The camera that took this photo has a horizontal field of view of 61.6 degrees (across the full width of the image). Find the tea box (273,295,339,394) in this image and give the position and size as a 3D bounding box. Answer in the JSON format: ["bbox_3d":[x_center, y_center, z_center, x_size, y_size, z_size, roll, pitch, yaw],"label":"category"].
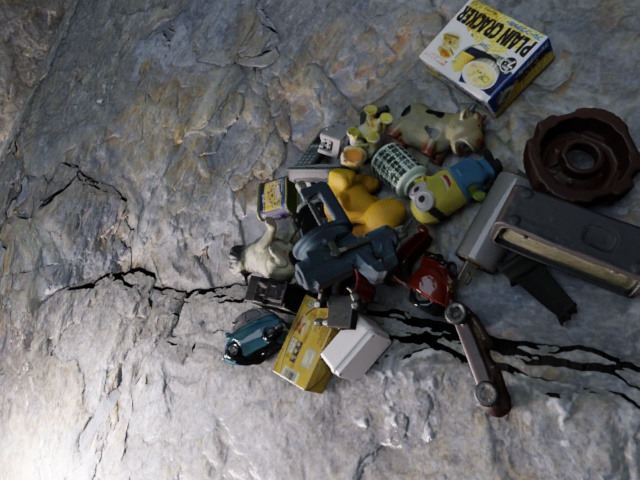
[{"bbox_3d":[-0.012,0.206,1.072,0.098,0.068,0.169,22,83,39],"label":"tea box"}]

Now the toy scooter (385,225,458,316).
[{"bbox_3d":[0.188,0.048,0.992,0.184,0.075,0.135,35,96,46],"label":"toy scooter"}]

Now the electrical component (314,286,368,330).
[{"bbox_3d":[0.035,0.124,0.983,0.102,0.045,0.078,5,76,33],"label":"electrical component"}]

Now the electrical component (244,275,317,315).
[{"bbox_3d":[-0.091,0.119,1.136,0.134,0.114,0.058,5,72,35],"label":"electrical component"}]

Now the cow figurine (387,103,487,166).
[{"bbox_3d":[0.242,-0.219,1.067,0.195,0.085,0.127,35,99,40],"label":"cow figurine"}]

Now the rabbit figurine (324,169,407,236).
[{"bbox_3d":[0.089,-0.055,1.080,0.173,0.121,0.162,21,88,37],"label":"rabbit figurine"}]

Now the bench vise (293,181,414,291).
[{"bbox_3d":[0.036,-0.021,0.980,0.224,0.128,0.241,-28,67,-3],"label":"bench vise"}]

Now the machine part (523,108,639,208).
[{"bbox_3d":[0.424,-0.129,0.878,0.179,0.056,0.179,-3,68,8],"label":"machine part"}]

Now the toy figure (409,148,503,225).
[{"bbox_3d":[0.253,-0.093,1.005,0.180,0.089,0.082,-29,24,11],"label":"toy figure"}]

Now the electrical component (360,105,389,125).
[{"bbox_3d":[0.113,-0.269,1.216,0.094,0.021,0.063,-16,62,31],"label":"electrical component"}]

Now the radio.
[{"bbox_3d":[0.378,0.002,0.803,0.230,0.131,0.073,23,83,20],"label":"radio"}]

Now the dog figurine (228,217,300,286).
[{"bbox_3d":[-0.121,0.061,1.207,0.190,0.121,0.172,-41,47,32],"label":"dog figurine"}]

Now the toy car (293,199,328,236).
[{"bbox_3d":[-0.002,-0.004,1.165,0.073,0.056,0.202,-27,59,17],"label":"toy car"}]

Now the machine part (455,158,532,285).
[{"bbox_3d":[0.310,-0.030,0.939,0.079,0.079,0.243,28,87,40],"label":"machine part"}]

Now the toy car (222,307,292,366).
[{"bbox_3d":[-0.136,0.196,1.136,0.162,0.109,0.103,-33,60,18],"label":"toy car"}]

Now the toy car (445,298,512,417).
[{"bbox_3d":[0.260,0.185,0.875,0.053,0.089,0.202,-28,55,23],"label":"toy car"}]

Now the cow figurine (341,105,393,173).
[{"bbox_3d":[0.089,-0.195,1.126,0.068,0.098,0.167,27,59,13],"label":"cow figurine"}]

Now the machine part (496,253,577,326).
[{"bbox_3d":[0.358,0.074,0.871,0.084,0.039,0.139,-24,55,-12],"label":"machine part"}]

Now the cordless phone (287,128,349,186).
[{"bbox_3d":[0.024,-0.188,1.218,0.147,0.088,0.184,5,55,37],"label":"cordless phone"}]
